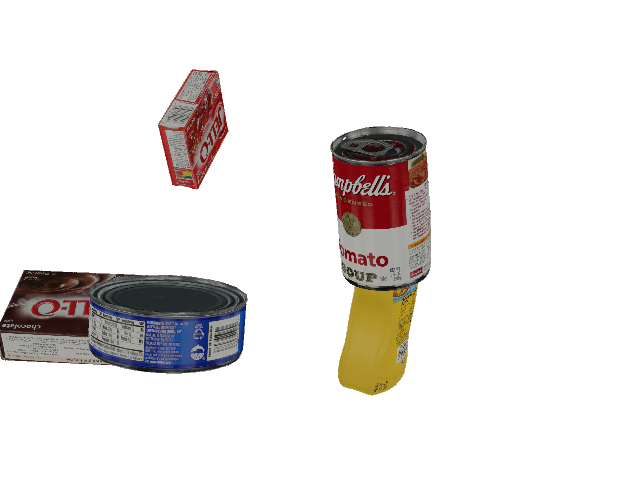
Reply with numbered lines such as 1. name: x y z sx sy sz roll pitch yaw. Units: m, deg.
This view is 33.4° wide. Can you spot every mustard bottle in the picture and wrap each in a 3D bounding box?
1. mustard bottle: 0.061 0.037 0.965 0.058 0.192 0.096 16 21 19

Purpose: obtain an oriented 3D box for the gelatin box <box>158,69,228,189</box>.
1. gelatin box: -0.116 -0.104 0.991 0.030 0.073 0.089 9 46 14

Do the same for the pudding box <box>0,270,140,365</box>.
1. pudding box: -0.215 0.067 0.932 0.113 0.039 0.090 1 32 2

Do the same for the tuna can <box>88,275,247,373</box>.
1. tuna can: -0.083 0.045 0.583 0.086 0.034 0.086 4 10 -1

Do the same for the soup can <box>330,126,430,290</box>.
1. soup can: 0.045 -0.023 0.771 0.068 0.102 0.068 -4 26 2
